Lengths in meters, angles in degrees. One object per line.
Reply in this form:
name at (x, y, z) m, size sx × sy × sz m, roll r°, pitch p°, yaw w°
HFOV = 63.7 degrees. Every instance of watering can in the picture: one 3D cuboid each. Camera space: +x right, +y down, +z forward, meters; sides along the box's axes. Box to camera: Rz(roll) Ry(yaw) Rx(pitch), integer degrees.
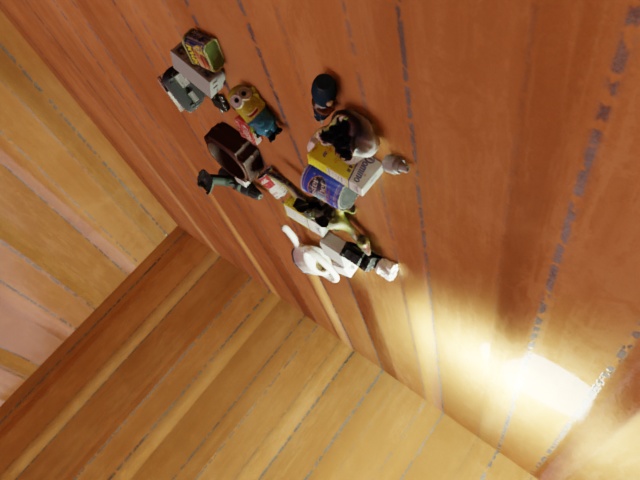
watering can at (-0.058, 0.055, 2.156) m, size 0.345 × 0.105 × 0.223 m, roll 45°, pitch 163°, yaw -14°

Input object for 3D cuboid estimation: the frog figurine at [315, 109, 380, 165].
frog figurine at (0.080, -0.236, 1.204) m, size 0.138 × 0.122 × 0.160 m, roll 21°, pitch -169°, yaw 28°

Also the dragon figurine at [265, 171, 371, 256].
dragon figurine at (0.005, -0.086, 1.699) m, size 0.414 × 0.123 × 0.239 m, roll 36°, pitch 170°, yaw 18°
